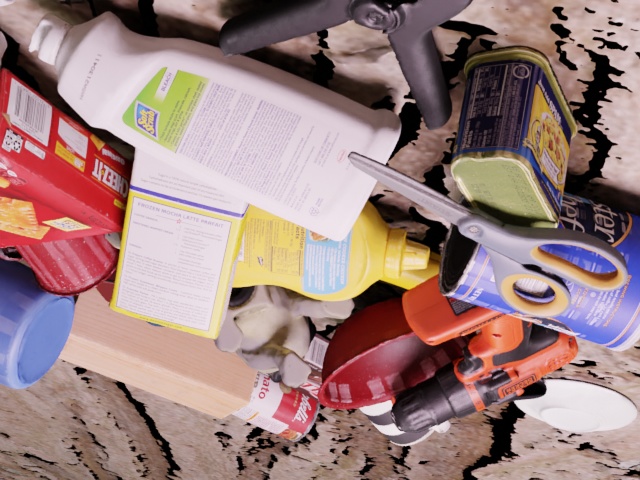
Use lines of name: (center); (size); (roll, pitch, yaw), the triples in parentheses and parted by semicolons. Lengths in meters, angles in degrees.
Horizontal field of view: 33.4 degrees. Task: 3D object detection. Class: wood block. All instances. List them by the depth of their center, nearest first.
wood block: (-0.173, 0.109, 1.146); (0.206, 0.090, 0.090); (24, 151, -17)

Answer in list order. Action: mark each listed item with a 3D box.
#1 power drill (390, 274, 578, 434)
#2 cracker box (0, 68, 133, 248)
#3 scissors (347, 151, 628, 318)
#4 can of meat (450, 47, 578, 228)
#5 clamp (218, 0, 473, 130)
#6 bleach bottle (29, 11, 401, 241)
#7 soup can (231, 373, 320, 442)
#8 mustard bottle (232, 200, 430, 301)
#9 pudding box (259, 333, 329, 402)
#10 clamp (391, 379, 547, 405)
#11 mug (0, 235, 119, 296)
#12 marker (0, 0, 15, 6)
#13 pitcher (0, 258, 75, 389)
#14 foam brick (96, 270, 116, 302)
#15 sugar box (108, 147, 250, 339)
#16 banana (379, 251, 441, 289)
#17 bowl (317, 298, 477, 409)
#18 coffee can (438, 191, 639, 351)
power drill: (0.129, 0.092, 0.928); (0.184, 0.057, 0.187); (-28, 146, 2)
cracker box: (-0.281, -0.050, 0.844); (0.214, 0.072, 0.164); (-8, 156, 24)
scissors: (0.102, 0.003, 0.706); (0.201, 0.016, 0.096); (18, 140, -4)
can of meat: (0.127, -0.060, 0.698); (0.058, 0.084, 0.102); (-3, 148, 30)
clamp: (0.026, -0.146, 0.639); (0.164, 0.036, 0.210); (15, 153, -4)
bleach bottle: (-0.077, -0.095, 0.740); (0.250, 0.103, 0.068); (26, -166, -7)
soup can: (-0.061, 0.189, 1.264); (0.102, 0.068, 0.069); (29, 149, -24)
mustard bottle: (-0.006, 0.001, 0.880); (0.192, 0.058, 0.096); (8, 111, 10)
pudding box: (-0.005, 0.143, 1.183); (0.113, 0.039, 0.090); (34, 147, -32)
clamp: (0.157, 0.140, 1.047); (0.171, 0.039, 0.120); (-13, 145, -13)
mug: (-0.245, -0.008, 0.964); (0.117, 0.093, 0.081); (-8, 142, 13)
marker: (-0.264, -0.166, 0.760); (0.121, 0.020, 0.020); (-5, 147, 33)
pitcher: (-0.366, 0.056, 1.042); (0.243, 0.145, 0.149); (23, -172, 13)
foam brick: (-0.176, 0.034, 1.052); (0.078, 0.051, 0.053); (8, 153, 13)
sugar box: (-0.105, -0.016, 0.836); (0.093, 0.048, 0.176); (15, 113, 1)
banana: (0.069, 0.027, 0.936); (0.197, 0.037, 0.070); (21, 151, -13)
bowl: (0.065, 0.101, 1.013); (0.162, 0.055, 0.162); (-17, 153, -10)
coffee can: (0.171, 0.014, 0.792); (0.140, 0.102, 0.103); (18, 152, -6)
